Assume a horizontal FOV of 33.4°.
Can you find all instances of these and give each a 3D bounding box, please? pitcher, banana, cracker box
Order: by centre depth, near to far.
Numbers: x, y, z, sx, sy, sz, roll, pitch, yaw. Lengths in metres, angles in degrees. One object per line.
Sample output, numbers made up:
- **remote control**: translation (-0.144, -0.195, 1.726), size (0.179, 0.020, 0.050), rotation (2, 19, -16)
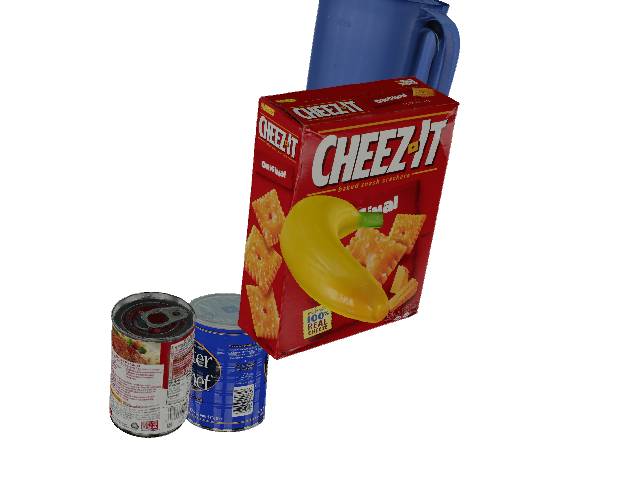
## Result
- **banana**: translation (0.008, 0.003, 0.682), size (0.069, 0.037, 0.197), rotation (1, 19, 2)
- **cracker box**: translation (0.022, -0.020, 0.902), size (0.163, 0.214, 0.072), rotation (-13, 35, -35)
- **pitcher**: translation (0.050, -0.141, 1.101), size (0.145, 0.243, 0.149), rotation (11, 17, -1)

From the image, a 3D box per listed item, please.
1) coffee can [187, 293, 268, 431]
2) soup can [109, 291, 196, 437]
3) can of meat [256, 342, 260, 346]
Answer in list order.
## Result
- **coffee can**: translation (-0.114, 0.147, 1.301), size (0.103, 0.140, 0.103), rotation (4, 18, -2)
- **soup can**: translation (-0.139, 0.103, 0.881), size (0.068, 0.102, 0.068), rotation (6, 30, -4)
- **can of meat**: translation (-0.025, 0.063, 1.121), size (0.058, 0.084, 0.101), rotation (18, 26, 38)
